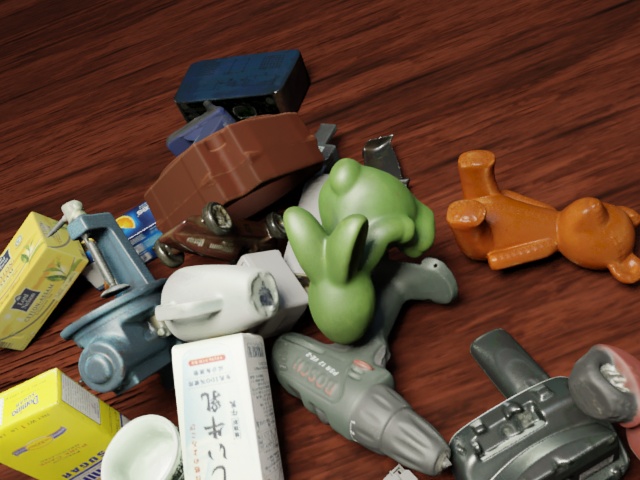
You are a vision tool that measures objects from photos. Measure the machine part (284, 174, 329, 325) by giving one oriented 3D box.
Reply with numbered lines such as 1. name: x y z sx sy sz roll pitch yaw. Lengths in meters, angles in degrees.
1. machine part: -0.001 -0.002 0.703 0.079 0.079 0.243 0 50 18

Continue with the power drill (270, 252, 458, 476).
1. power drill: 0.071 0.114 0.571 0.232 0.085 0.207 11 59 41

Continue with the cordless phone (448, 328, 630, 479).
1. cordless phone: 0.176 0.166 0.515 0.147 0.088 0.184 -28 37 -3

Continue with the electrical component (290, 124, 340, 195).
1. electrical component: -0.008 -0.123 0.827 0.075 0.047 0.119 9 54 25

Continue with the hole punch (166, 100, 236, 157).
1. hole punch: -0.161 -0.128 0.834 0.116 0.142 0.092 -32 45 9

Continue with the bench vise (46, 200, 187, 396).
1. bench vise: -0.208 0.061 0.608 0.129 0.240 0.223 -31 -2 26

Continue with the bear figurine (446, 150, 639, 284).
1. bear figurine: 0.255 -0.022 0.603 0.196 0.131 0.120 4 55 29

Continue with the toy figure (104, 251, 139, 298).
1. toy figure: -0.252 0.066 0.722 0.064 0.057 0.154 -13 61 -41

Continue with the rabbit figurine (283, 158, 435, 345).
1. rabbit figurine: 0.038 0.016 0.538 0.121 0.159 0.170 3 65 26

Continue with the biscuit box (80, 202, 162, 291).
1. biscuit box: -0.267 -0.010 0.811 0.203 0.059 0.063 -33 49 -10

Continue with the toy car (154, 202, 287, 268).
1. toy car: -0.109 0.002 0.637 0.089 0.202 0.053 -28 78 18

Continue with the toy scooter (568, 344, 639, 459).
1. toy scooter: 0.293 0.144 0.406 0.135 0.075 0.184 -17 54 -29

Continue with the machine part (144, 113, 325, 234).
1. machine part: -0.111 -0.079 0.707 0.201 0.087 0.201 -31 -1 40

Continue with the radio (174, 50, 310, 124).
1. radio: -0.144 -0.274 0.986 0.230 0.073 0.131 -1 52 20

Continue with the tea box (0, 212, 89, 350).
1. tea box: -0.412 0.059 0.756 0.169 0.068 0.098 -54 50 7

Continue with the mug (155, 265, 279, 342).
1. mug: -0.103 0.060 0.542 0.107 0.109 0.080 -12 82 30

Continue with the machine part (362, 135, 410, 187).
1. machine part: 0.087 -0.095 0.777 0.084 0.039 0.139 -8 50 12
